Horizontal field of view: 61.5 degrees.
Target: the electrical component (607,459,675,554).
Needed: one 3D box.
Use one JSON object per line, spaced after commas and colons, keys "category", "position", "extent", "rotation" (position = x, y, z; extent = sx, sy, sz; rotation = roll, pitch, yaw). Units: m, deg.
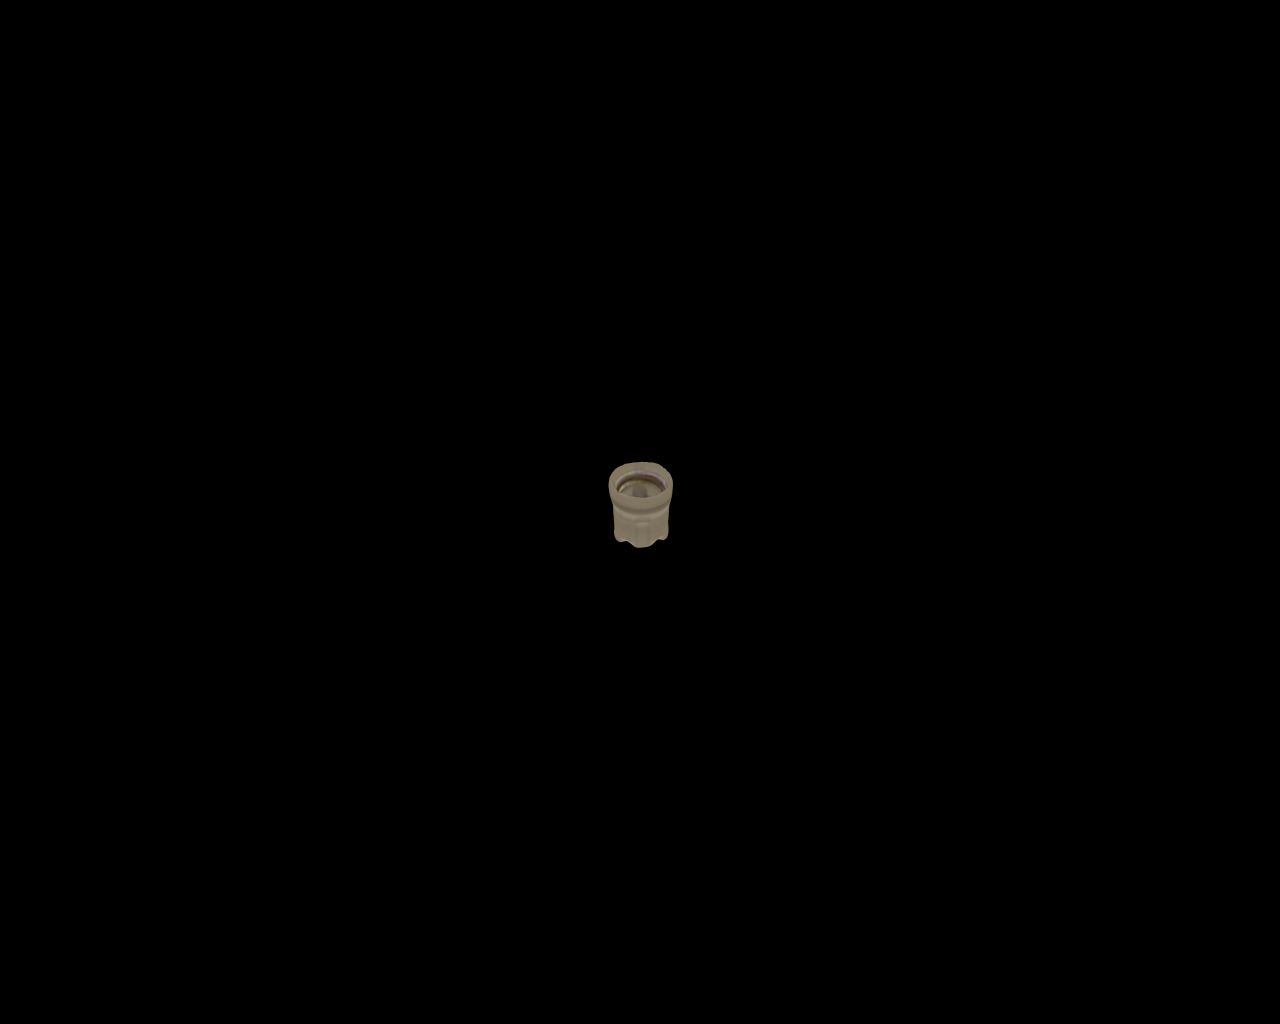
{"category": "electrical component", "position": [0.001, -0.003, 0.650], "extent": [0.040, 0.046, 0.040], "rotation": [0, 39, 0]}
